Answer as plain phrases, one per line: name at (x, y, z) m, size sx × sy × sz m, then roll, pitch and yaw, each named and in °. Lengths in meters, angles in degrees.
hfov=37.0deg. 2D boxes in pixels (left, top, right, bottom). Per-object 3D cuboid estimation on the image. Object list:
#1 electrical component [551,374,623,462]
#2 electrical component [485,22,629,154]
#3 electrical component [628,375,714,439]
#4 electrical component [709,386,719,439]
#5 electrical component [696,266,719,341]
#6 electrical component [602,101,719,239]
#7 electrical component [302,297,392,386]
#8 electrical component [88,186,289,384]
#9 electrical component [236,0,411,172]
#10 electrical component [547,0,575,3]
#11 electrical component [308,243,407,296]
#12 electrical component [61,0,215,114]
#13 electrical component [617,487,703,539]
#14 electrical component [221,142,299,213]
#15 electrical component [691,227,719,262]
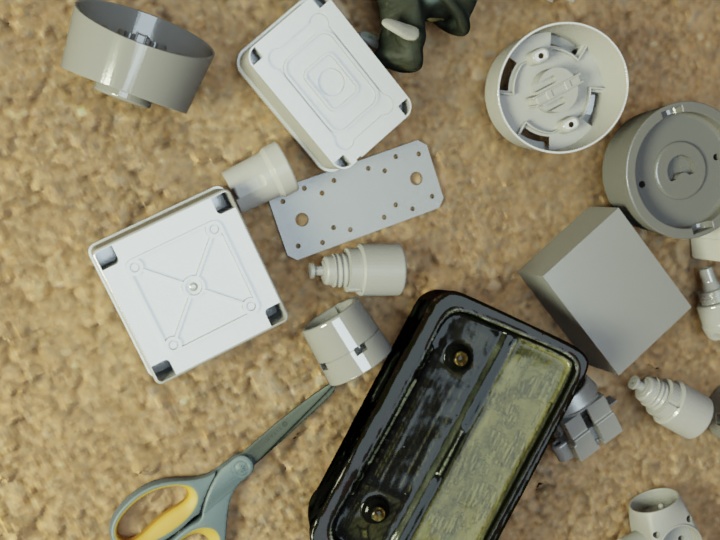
electrical component at (0.177, 0.116, 0.877) m, size 0.066 × 0.048 × 0.055 m, roll -34°, pitch 110°, yaw -10°
electrical component at (0.150, -0.140, 0.837) m, size 0.099 × 0.064 × 0.099 m, roll -1°, pitch 95°, yaw -15°
electrical component at (0.259, 0.111, 0.901) m, size 0.078 × 0.040 × 0.040 m, roll 29°, pitch 87°, yaw -16°
electrical component at (0.333, 0.125, 0.919) m, size 0.055 × 0.047 × 0.055 m, roll -1°, pitch 95°, yaw -15°
electrical component at (0.301, 0.027, 0.909) m, size 0.035 × 0.035 × 0.061 m, roll -22°, pitch 97°, yaw -13°
electrical component at (0.249, -0.080, 0.871) m, size 0.108 × 0.060 × 0.108 m, roll -1°, pitch 95°, yaw -15°
electrical component at (-0.011, 0.053, 0.814) m, size 0.055 × 0.055 × 0.047 m, roll -33°, pitch 98°, yaw -11°
electrical component at (-0.124, 0.010, 0.778) m, size 0.109 × 0.056 × 0.108 m, roll -27°, pitch 101°, yaw -12°
electrical component at (-0.028, -0.136, 0.792) m, size 0.078 × 0.057 × 0.113 m, roll -42°, pitch 104°, yaw -8°
electrical component at (0.144, -0.241, 0.825) m, size 0.064 × 0.081 × 0.042 m, roll 22°, pitch 89°, yaw 6°
electrical component at (0.000, 0.000, 0.820) m, size 0.078 × 0.040 × 0.040 m, roll -1°, pitch 95°, yaw -15°
electrical component at (-0.153, -0.147, 0.738) m, size 0.099 × 0.099 × 0.064 m, roll 19°, pitch 96°, yaw -16°
electrical component at (0.243, 0.235, 0.905) m, size 0.079 × 0.044 × 0.077 m, roll -22°, pitch 100°, yaw -13°
electrical component at (-0.074, -0.067, 0.795) m, size 0.046 × 0.040 × 0.040 m, roll -27°, pitch 101°, yaw -6°
electrical component at (0.325, -0.050, 0.902) m, size 0.083 × 0.047 × 0.075 m, roll -7°, pitch 97°, yaw -15°
